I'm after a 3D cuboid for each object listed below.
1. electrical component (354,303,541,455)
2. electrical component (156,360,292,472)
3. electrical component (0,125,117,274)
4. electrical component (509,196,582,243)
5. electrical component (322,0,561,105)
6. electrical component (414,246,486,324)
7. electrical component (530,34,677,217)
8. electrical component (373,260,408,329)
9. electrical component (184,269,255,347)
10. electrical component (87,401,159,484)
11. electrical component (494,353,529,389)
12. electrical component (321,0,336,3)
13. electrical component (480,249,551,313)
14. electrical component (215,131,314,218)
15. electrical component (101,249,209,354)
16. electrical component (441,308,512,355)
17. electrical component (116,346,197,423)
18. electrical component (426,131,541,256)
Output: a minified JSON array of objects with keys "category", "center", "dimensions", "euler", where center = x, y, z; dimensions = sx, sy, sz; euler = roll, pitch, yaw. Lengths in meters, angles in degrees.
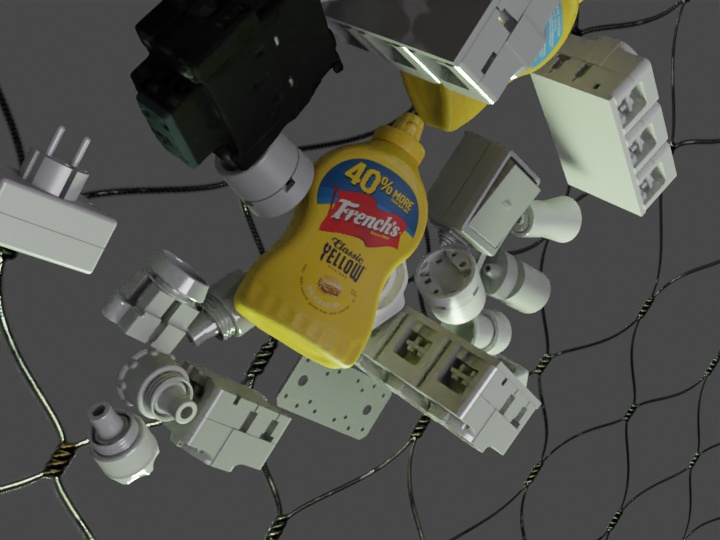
[{"category":"electrical component","center":[0.060,0.084,0.887],"dimensions":[0.061,0.150,0.089],"euler":[-54,139,-7]},{"category":"electrical component","center":[-0.106,0.115,0.818],"dimensions":[0.089,0.050,0.055],"euler":[33,89,-49]},{"category":"electrical component","center":[-0.187,-0.049,0.642],"dimensions":[0.083,0.047,0.075],"euler":[23,97,-49]},{"category":"electrical component","center":[0.168,-0.048,1.000],"dimensions":[0.065,0.044,0.044],"euler":[-1,114,-39]},{"category":"electrical component","center":[0.050,-0.178,0.720],"dimensions":[0.062,0.150,0.089],"euler":[34,88,-47]},{"category":"electrical component","center":[0.080,0.015,0.940],"dimensions":[0.055,0.055,0.047],"euler":[-47,141,-13]},{"category":"electrical component","center":[0.223,-0.132,0.965],"dimensions":[0.061,0.089,0.150],"euler":[-46,137,-14]},{"category":"electrical component","center":[0.000,0.000,0.850],"dimensions":[0.050,0.056,0.089],"euler":[-33,133,-26]},{"category":"electrical component","center":[-0.100,0.031,0.780],"dimensions":[0.062,0.043,0.043],"euler":[-37,134,-21]},{"category":"electrical component","center":[-0.172,0.118,0.761],"dimensions":[0.043,0.043,0.062],"euler":[-40,134,-20]},{"category":"electrical component","center":[0.115,0.131,1.048],"dimensions":[0.083,0.047,0.075],"euler":[-18,124,-37]},{"category":"electrical component","center":[-0.023,-0.197,0.705],"dimensions":[0.043,0.062,0.043],"euler":[-23,128,-34]},{"category":"electrical component","center":[0.140,0.010,1.002],"dimensions":[0.081,0.043,0.043],"euler":[25,95,-49]},{"category":"electrical component","center":[-0.067,-0.071,0.743],"dimensions":[0.055,0.055,0.047],"euler":[-52,135,-8]},{"category":"electrical component","center":[-0.136,0.020,0.736],"dimensions":[0.055,0.048,0.066],"euler":[-51,139,3]},{"category":"electrical component","center":[0.108,0.057,0.999],"dimensions":[0.055,0.045,0.045],"euler":[7,108,-47]},{"category":"electrical component","center":[-0.139,0.086,0.759],"dimensions":[0.048,0.062,0.048],"euler":[-23,127,-33]},{"category":"electrical component","center":[0.101,-0.057,0.910],"dimensions":[0.062,0.061,0.096],"euler":[34,88,-49]}]
